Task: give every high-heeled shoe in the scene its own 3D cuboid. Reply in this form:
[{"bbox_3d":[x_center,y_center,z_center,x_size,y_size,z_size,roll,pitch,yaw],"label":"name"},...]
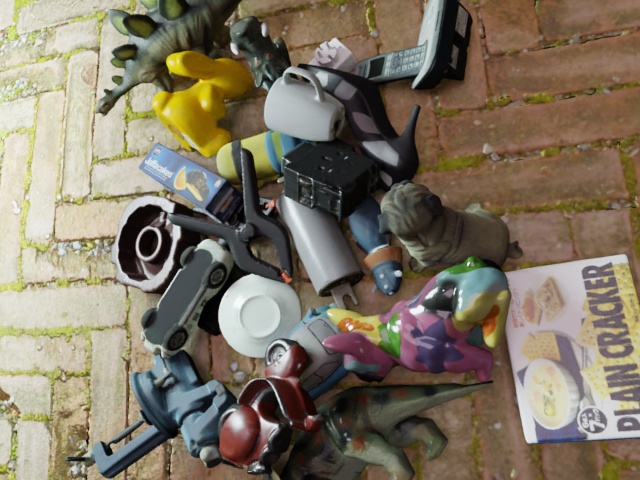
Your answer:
[{"bbox_3d":[0.051,-0.178,0.847,0.249,0.086,0.145,30,115,23],"label":"high-heeled shoe"}]

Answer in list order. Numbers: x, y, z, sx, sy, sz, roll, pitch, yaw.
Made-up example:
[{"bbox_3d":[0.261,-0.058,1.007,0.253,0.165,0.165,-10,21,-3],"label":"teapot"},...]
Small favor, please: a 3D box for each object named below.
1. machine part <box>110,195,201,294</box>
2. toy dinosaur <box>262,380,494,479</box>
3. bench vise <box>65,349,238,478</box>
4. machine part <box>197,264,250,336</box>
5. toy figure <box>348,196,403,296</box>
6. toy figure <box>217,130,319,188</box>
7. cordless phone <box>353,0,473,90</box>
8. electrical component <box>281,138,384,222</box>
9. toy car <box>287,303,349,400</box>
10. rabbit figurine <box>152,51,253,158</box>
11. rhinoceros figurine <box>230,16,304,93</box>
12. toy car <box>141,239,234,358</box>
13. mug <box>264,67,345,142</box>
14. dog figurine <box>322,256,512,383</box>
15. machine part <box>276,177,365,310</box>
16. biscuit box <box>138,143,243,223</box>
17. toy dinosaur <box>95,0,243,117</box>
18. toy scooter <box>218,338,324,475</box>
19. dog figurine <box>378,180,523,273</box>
[{"bbox_3d":[-0.284,0.008,0.929,0.180,0.056,0.179,-6,77,29],"label":"machine part"},{"bbox_3d":[0.032,0.283,0.733,0.192,0.131,0.405,42,88,23],"label":"toy dinosaur"},{"bbox_3d":[-0.245,0.284,0.816,0.241,0.128,0.224,-34,59,-9],"label":"bench vise"},{"bbox_3d":[-0.147,0.096,0.880,0.139,0.039,0.084,-46,72,3],"label":"machine part"},{"bbox_3d":[0.088,0.009,0.801,0.058,0.064,0.154,-11,71,-25],"label":"toy figure"},{"bbox_3d":[-0.083,-0.144,0.885,0.180,0.089,0.082,-13,66,20],"label":"toy figure"},{"bbox_3d":[0.138,-0.308,0.856,0.184,0.088,0.146,3,78,40],"label":"cordless phone"},{"bbox_3d":[0.010,-0.097,0.795,0.134,0.058,0.115,27,46,23],"label":"electrical component"},{"bbox_3d":[-0.013,0.165,0.780,0.161,0.102,0.109,-42,66,5],"label":"toy car"},{"bbox_3d":[-0.198,-0.251,0.926,0.173,0.162,0.122,-45,29,-11],"label":"rabbit figurine"},{"bbox_3d":[-0.079,-0.270,0.864,0.073,0.190,0.112,-23,44,14],"label":"rhinoceros figurine"},{"bbox_3d":[-0.213,0.092,0.857,0.074,0.056,0.201,29,85,29],"label":"toy car"},{"bbox_3d":[-0.016,-0.199,0.797,0.107,0.109,0.081,23,45,15],"label":"mug"},{"bbox_3d":[0.115,0.104,0.691,0.219,0.108,0.191,5,118,2],"label":"dog figurine"},{"bbox_3d":[-0.002,-0.003,0.828,0.079,0.079,0.243,-30,68,11],"label":"machine part"},{"bbox_3d":[-0.224,-0.101,0.921,0.203,0.059,0.063,29,81,34],"label":"biscuit box"},{"bbox_3d":[-0.229,-0.370,0.928,0.471,0.198,0.105,-35,60,11],"label":"toy dinosaur"},{"bbox_3d":[-0.056,0.226,0.681,0.135,0.075,0.183,35,97,50],"label":"toy scooter"},{"bbox_3d":[0.176,-0.013,0.704,0.172,0.190,0.121,-4,76,18],"label":"dog figurine"}]
